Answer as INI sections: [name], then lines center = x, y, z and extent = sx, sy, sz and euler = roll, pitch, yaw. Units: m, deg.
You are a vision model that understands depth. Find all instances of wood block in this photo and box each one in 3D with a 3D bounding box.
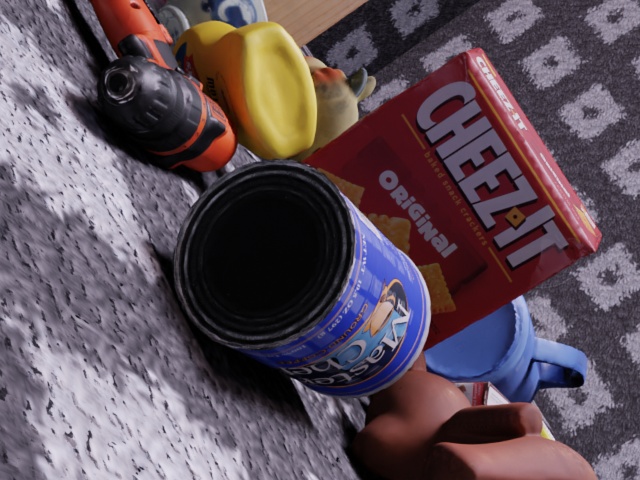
[wood block]
center = -0.047, -0.234, 1.039
extent = 0.090, 0.206, 0.091
euler = 52, 9, -26

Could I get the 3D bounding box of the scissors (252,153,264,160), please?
[scissors]
center = -0.026, -0.062, 1.140
extent = 0.201, 0.016, 0.096
euler = 31, -2, -37

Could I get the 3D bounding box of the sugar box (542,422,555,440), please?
[sugar box]
center = 0.215, 0.263, 1.010
extent = 0.176, 0.093, 0.048
euler = 58, 9, 15

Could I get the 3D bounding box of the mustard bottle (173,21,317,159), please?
[mustard bottle]
center = -0.072, -0.120, 0.823
extent = 0.192, 0.058, 0.096
euler = 23, -46, 60

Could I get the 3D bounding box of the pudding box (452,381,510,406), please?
[pudding box]
center = 0.102, 0.140, 0.833
extent = 0.113, 0.090, 0.039
euler = 40, 50, -60

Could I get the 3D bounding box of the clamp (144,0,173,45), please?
[clamp]
center = -0.182, -0.238, 0.859
extent = 0.210, 0.036, 0.164
euler = 57, 7, -2

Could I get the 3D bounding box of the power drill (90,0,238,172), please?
[power drill]
center = -0.129, -0.134, 0.691
extent = 0.188, 0.057, 0.184
euler = 60, 5, 11

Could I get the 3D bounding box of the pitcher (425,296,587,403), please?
[pitcher]
center = 0.143, 0.096, 0.950
extent = 0.145, 0.149, 0.242
euler = 55, 0, 18

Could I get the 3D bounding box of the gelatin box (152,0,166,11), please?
[gelatin box]
center = -0.167, -0.242, 0.995
extent = 0.089, 0.030, 0.073
euler = 52, 10, -26

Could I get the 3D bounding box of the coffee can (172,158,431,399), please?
[coffee can]
center = -0.005, 0.027, 0.603
extent = 0.103, 0.103, 0.140
euler = 60, 9, 27

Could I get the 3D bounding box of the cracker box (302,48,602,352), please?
[cracker box]
center = 0.065, -0.010, 0.766
extent = 0.164, 0.214, 0.072
euler = 57, 21, 0
